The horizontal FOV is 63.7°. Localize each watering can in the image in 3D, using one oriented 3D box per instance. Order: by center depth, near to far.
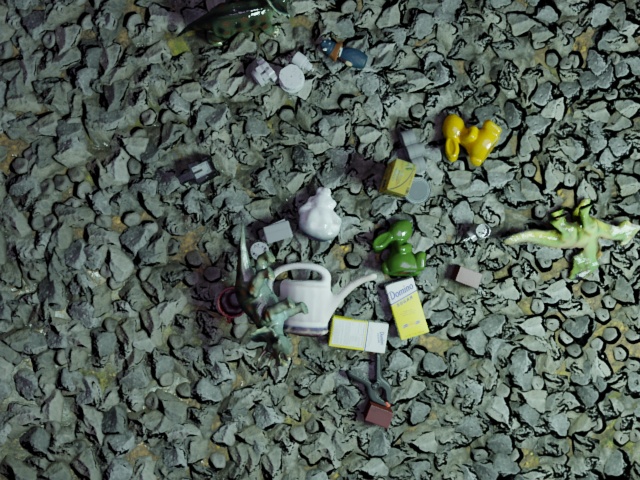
[{"bbox_3d":[-0.005,0.184,1.558,0.347,0.104,0.224,3,89,15],"label":"watering can"}]

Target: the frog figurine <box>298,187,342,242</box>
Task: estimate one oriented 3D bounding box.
[{"bbox_3d":[0.005,-0.079,1.570,0.138,0.123,0.158,23,102,18],"label":"frog figurine"}]

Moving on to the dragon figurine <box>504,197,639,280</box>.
[{"bbox_3d":[0.787,0.016,1.595,0.410,0.123,0.241,-24,99,0],"label":"dragon figurine"}]
